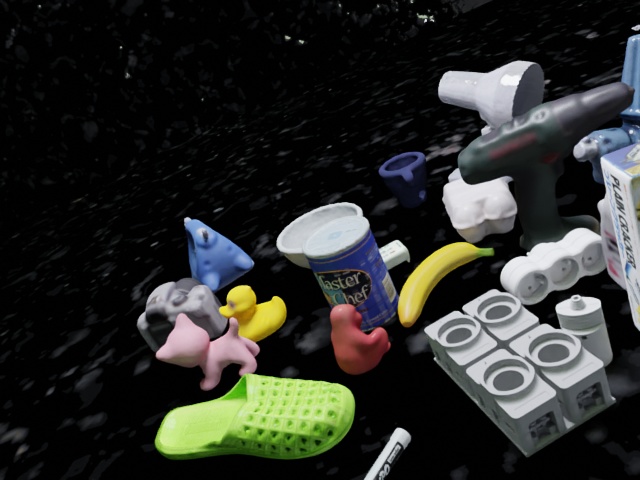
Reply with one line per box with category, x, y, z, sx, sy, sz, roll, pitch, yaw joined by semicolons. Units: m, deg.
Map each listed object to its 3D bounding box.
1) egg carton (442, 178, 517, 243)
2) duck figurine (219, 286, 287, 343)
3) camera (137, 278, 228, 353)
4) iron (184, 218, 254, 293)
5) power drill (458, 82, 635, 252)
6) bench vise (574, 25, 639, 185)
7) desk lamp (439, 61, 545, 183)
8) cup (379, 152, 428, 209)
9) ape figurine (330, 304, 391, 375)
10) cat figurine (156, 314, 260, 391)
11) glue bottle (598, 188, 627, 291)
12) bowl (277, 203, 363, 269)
egg carton;0.263;-0.059;0.944;0.107;0.069;0.150;-20;24;10
duck figurine;-0.112;0.112;0.928;0.104;0.086;0.077;-25;24;0
camera;-0.242;0.115;1.025;0.143;0.101;0.137;-18;25;16
iron;-0.236;0.013;1.177;0.119;0.142;0.257;-33;25;-17
power drill;0.316;-0.088;0.783;0.229;0.209;0.076;-12;27;26
bench vise;0.471;-0.194;0.838;0.208;0.220;0.121;-35;26;-22
desk lamp;0.307;-0.210;1.033;0.202;0.214;0.118;6;38;49
cup;0.171;-0.104;1.091;0.091;0.095;0.117;-22;24;6
ape figurine;0.043;0.123;0.751;0.076;0.092;0.077;-39;28;-28
cat figurine;-0.170;0.157;0.850;0.127;0.118;0.067;-23;24;5
glue bottle;0.348;-0.018;0.654;0.037;0.173;0.078;-25;24;0
bowl;0.010;0.004;1.048;0.167;0.075;0.167;-20;24;10
